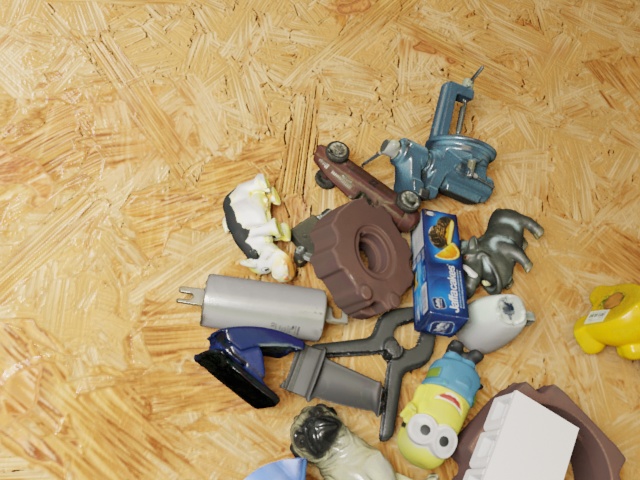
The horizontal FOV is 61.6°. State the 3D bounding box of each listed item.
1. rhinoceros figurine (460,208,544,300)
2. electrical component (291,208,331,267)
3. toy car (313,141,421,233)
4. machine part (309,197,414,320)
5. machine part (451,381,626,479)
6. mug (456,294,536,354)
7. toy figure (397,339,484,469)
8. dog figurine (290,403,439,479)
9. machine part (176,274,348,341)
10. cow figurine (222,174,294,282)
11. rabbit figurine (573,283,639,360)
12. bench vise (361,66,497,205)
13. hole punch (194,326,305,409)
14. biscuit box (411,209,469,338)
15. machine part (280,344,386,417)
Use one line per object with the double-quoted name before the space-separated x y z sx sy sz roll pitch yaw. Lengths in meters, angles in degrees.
"rhinoceros figurine" 0.281 0.023 0.868 0.112 0.073 0.190 37 64 5
"electrical component" -0.003 -0.002 0.837 0.102 0.045 0.078 -29 76 -22
"toy car" 0.069 -0.079 0.862 0.202 0.089 0.053 36 60 5
"machine part" 0.066 0.024 0.792 0.179 0.056 0.179 20 57 -35
"machine part" 0.292 0.315 0.729 0.201 0.087 0.201 -38 77 -22
"mug" 0.271 0.121 0.801 0.110 0.107 0.081 4 67 -7
"toy figure" 0.171 0.230 0.747 0.082 0.089 0.180 15 49 26
"dog figurine" 0.030 0.322 0.682 0.191 0.121 0.172 21 79 27
"machine part" -0.079 0.096 0.759 0.243 0.079 0.079 10 64 -8
"cow figurine" -0.097 -0.007 0.803 0.098 0.068 0.167 -20 66 10
"rabbit figurine" 0.514 0.150 0.829 0.173 0.162 0.122 51 53 -6
"bench vise" 0.207 -0.169 0.905 0.224 0.129 0.240 17 81 -12
"hole punch" -0.093 0.151 0.705 0.116 0.142 0.092 38 65 -8
"biscuit box" 0.179 0.047 0.818 0.063 0.059 0.203 11 50 -6
"machine part" 0.023 0.191 0.722 0.139 0.039 0.084 22 60 5
